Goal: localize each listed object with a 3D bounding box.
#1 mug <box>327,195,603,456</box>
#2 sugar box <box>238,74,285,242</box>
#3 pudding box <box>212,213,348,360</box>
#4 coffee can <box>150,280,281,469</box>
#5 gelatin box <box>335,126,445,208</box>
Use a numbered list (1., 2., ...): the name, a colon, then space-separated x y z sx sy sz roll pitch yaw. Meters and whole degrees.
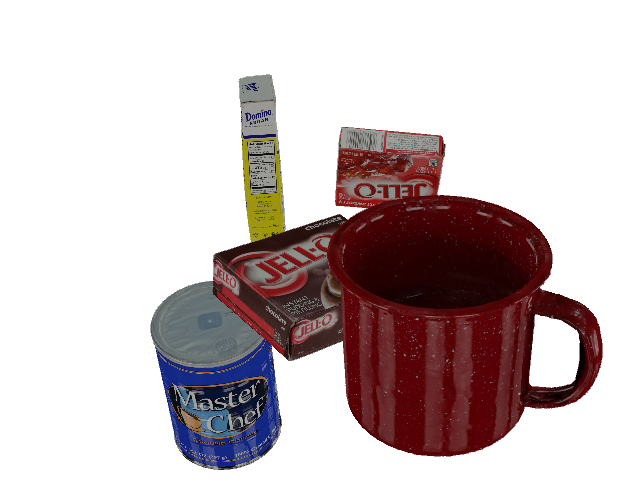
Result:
1. mug: 0.062 0.040 0.458 0.117 0.081 0.093 10 34 20
2. sugar box: -0.070 -0.095 1.247 0.048 0.176 0.093 -7 26 -3
3. pudding box: -0.003 0.028 0.719 0.113 0.039 0.090 -17 39 -36
4. coffee can: -0.091 0.121 0.959 0.103 0.140 0.103 -3 39 2
5. gelatin box: 0.059 -0.059 0.915 0.089 0.030 0.073 6 -39 2
